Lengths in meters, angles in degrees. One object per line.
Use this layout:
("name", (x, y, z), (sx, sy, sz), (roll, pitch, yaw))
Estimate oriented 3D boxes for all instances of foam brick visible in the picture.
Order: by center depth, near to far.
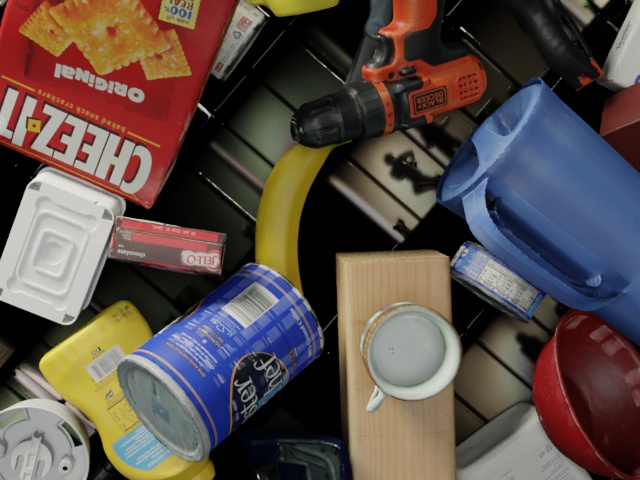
("foam brick", (0.287, -0.092, 0.929), (0.078, 0.051, 0.053), (43, 47, -25))

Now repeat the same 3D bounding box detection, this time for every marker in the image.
("marker", (-0.222, 0.245, 0.943), (0.020, 0.020, 0.121), (38, 90, -6))

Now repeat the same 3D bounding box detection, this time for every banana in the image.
("banana", (-0.023, -0.007, 0.935), (0.069, 0.037, 0.198), (13, 93, -6))

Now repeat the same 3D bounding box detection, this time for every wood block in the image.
("wood block", (0.065, 0.115, 0.925), (0.090, 0.090, 0.206), (-2, 94, -4))

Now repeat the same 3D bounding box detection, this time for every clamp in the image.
("clamp", (0.181, -0.196, 0.909), (0.039, 0.120, 0.171), (-32, 101, 37))

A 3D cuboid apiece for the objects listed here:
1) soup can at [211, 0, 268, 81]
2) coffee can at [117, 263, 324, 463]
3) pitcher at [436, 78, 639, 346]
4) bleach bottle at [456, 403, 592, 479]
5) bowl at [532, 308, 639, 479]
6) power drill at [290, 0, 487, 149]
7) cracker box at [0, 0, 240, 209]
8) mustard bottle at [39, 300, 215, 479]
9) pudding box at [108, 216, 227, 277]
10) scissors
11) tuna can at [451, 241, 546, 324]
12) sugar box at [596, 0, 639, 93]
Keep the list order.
("soup can", (-0.104, -0.190, 0.900), (0.102, 0.068, 0.068), (36, 90, -7))
("coffee can", (-0.080, 0.099, 0.877), (0.140, 0.103, 0.103), (-39, 97, -31))
("pitcher", (0.225, -0.008, 0.908), (0.242, 0.145, 0.149), (38, 87, -9))
("bleach bottle", (0.224, 0.274, 0.963), (0.102, 0.068, 0.251), (-35, 98, -3))
("bowl", (0.235, 0.142, 0.932), (0.055, 0.161, 0.162), (-32, 98, 37))
("power drill", (0.050, -0.177, 0.880), (0.184, 0.057, 0.188), (-20, 120, -22))
("cracker box", (-0.168, -0.151, 0.851), (0.164, 0.072, 0.214), (24, 120, -5))
("mustard bottle", (-0.149, 0.152, 0.923), (0.096, 0.058, 0.191), (-37, 96, -12))
("pudding box", (-0.125, 0.007, 0.889), (0.090, 0.113, 0.039), (10, 88, -6))
("scissors", (0.038, -0.204, 0.938), (0.096, 0.016, 0.202), (38, 90, -5))
("tuna can", (0.153, 0.037, 0.929), (0.086, 0.086, 0.034), (33, 88, -6))
("sugar box", (0.348, -0.146, 0.955), (0.176, 0.048, 0.093), (24, 92, -7))
